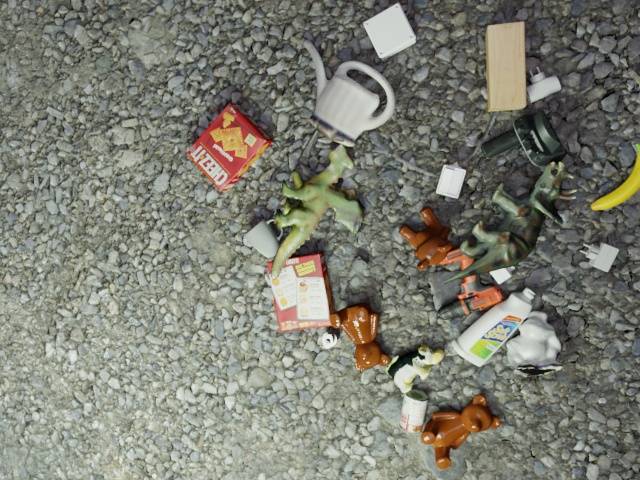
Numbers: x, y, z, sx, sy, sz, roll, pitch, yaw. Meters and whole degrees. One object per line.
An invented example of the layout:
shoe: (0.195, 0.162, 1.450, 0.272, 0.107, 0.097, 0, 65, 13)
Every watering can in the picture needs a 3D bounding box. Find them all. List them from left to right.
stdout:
watering can: (0.045, -0.404, 1.441, 0.351, 0.104, 0.222, 36, 103, 22)

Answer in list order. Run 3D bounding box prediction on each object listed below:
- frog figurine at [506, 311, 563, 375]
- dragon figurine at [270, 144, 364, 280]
frog figurine: (0.570, 0.276, 1.382, 0.137, 0.120, 0.163, -11, 57, 23)
dragon figurine: (0.004, -0.074, 1.465, 0.243, 0.122, 0.410, 9, 89, 5)
